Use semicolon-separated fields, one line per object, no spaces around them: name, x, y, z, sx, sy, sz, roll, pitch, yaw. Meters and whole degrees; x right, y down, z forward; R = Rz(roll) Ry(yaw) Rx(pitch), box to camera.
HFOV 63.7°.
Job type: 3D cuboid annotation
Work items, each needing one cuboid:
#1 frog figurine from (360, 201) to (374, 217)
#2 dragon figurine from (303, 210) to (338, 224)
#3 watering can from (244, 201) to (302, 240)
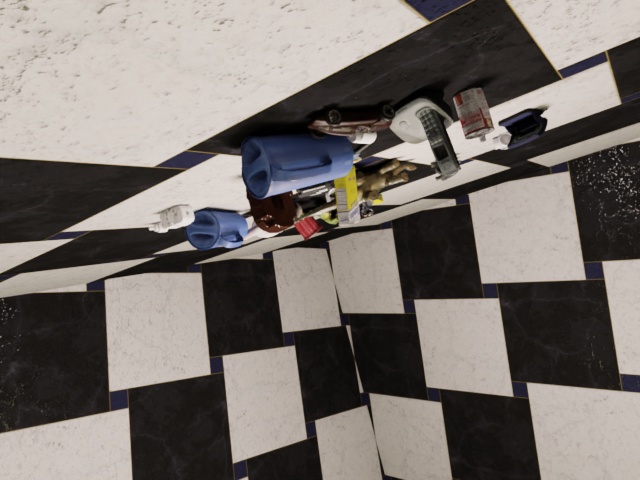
frog figurine;0.157;-0.169;2.147;0.136;0.121;0.163;-25;-153;18
dragon figurine;0.007;-0.112;2.229;0.241;0.123;0.411;-9;176;33
watering can;-0.150;-0.091;2.003;0.352;0.104;0.221;-30;-177;-42
